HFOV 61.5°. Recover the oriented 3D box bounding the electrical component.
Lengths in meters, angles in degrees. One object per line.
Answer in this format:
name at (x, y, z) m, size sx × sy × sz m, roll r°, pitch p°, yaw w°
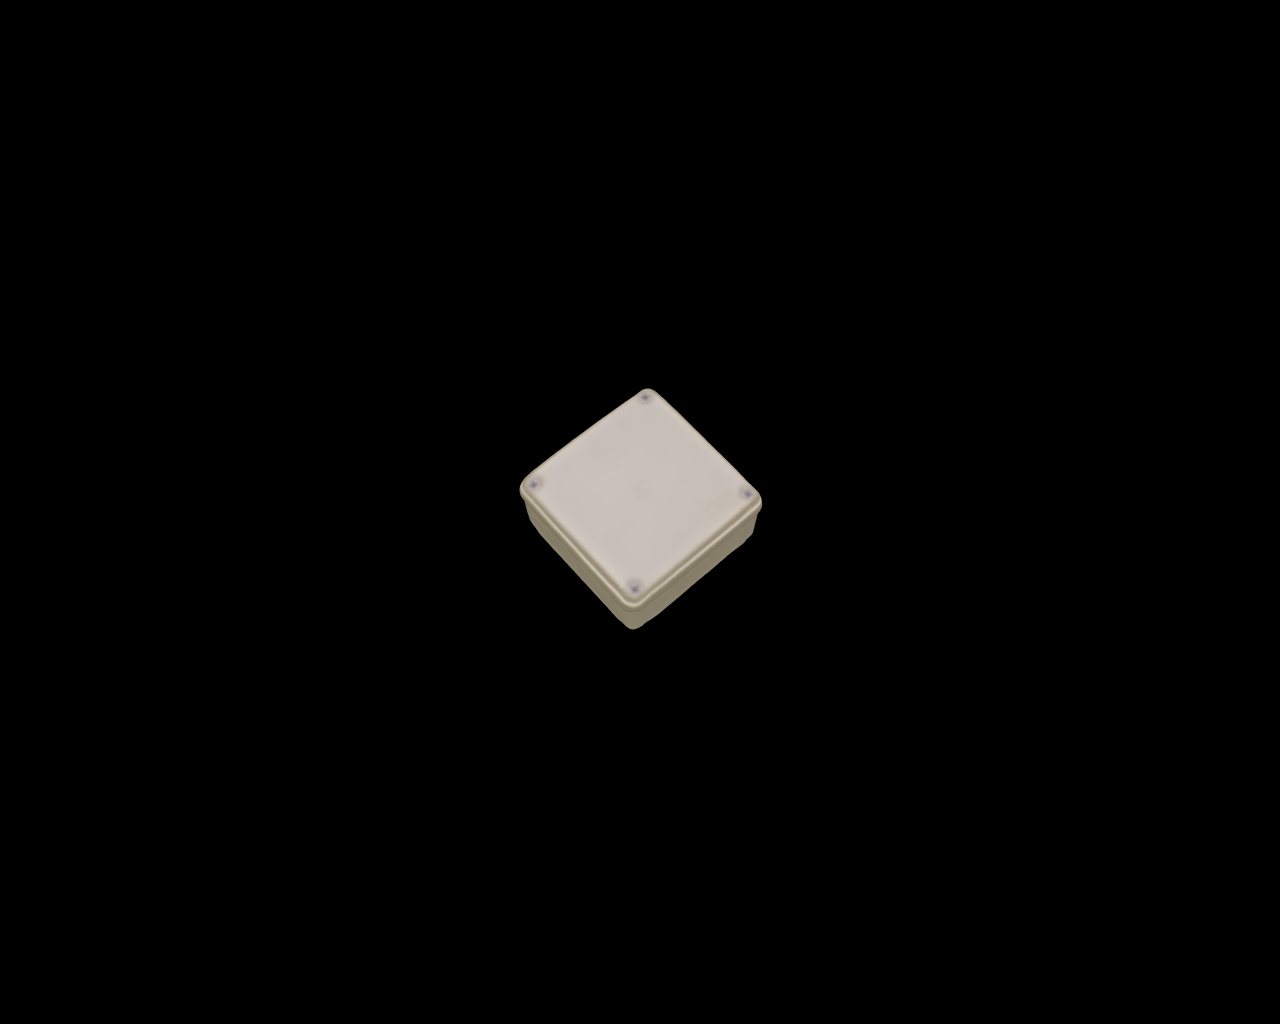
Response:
electrical component at (0.001, -0.003, 0.650) m, size 0.109 × 0.109 × 0.056 m, roll -38°, pitch -19°, yaw -16°
